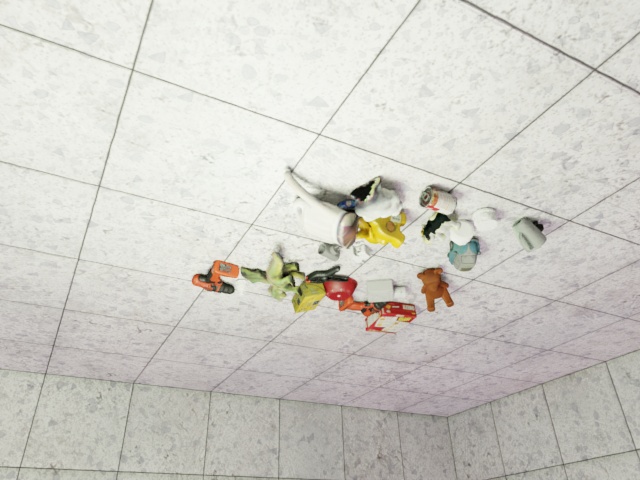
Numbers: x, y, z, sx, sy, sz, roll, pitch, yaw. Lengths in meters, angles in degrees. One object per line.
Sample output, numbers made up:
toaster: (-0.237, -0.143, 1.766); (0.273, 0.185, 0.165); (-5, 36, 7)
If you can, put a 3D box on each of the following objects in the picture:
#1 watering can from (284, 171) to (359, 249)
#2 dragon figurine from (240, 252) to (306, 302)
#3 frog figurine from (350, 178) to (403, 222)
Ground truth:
watering can: (0.005, -0.081, 1.615); (0.225, 0.105, 0.340); (21, 158, 24)
dragon figurine: (-0.197, 0.141, 2.001); (0.242, 0.125, 0.402); (-4, 147, 18)
frog figurine: (0.189, -0.106, 1.612); (0.136, 0.125, 0.157); (-41, 122, 18)
